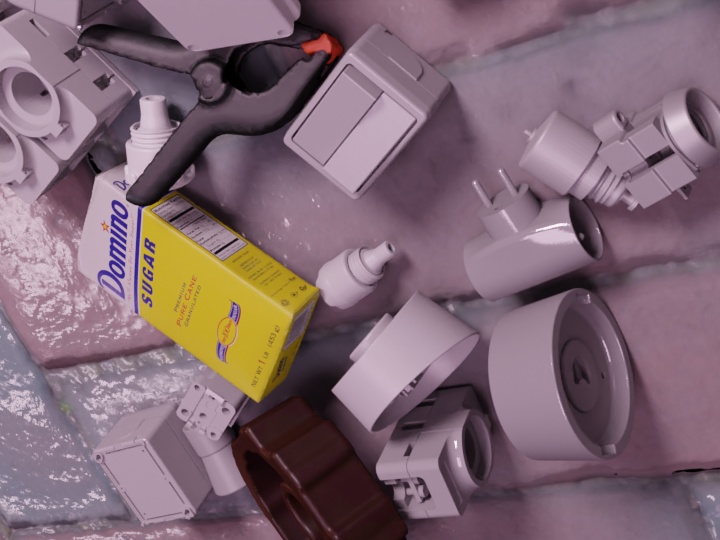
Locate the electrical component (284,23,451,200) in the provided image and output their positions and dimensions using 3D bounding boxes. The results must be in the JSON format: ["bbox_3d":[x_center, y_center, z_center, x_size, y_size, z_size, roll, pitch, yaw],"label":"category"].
[{"bbox_3d":[-0.001,-0.091,0.662,0.062,0.061,0.096,39,127,-5],"label":"electrical component"}]

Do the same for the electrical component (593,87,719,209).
[{"bbox_3d":[0.175,-0.072,0.610,0.066,0.048,0.055,48,134,-10],"label":"electrical component"}]

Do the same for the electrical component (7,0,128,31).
[{"bbox_3d":[-0.180,-0.208,0.662,0.061,0.061,0.096,23,127,8],"label":"electrical component"}]

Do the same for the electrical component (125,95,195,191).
[{"bbox_3d":[-0.138,-0.087,0.734,0.048,0.048,0.062,7,115,19],"label":"electrical component"}]

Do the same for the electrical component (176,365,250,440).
[{"bbox_3d":[-0.105,0.091,0.819,0.042,0.063,0.081,33,126,0],"label":"electrical component"}]

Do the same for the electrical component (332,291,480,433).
[{"bbox_3d":[0.030,0.064,0.727,0.064,0.099,0.099,41,127,3],"label":"electrical component"}]

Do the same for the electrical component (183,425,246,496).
[{"bbox_3d":[-0.114,0.144,0.871,0.044,0.044,0.065,-21,106,32],"label":"electrical component"}]

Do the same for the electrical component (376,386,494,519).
[{"bbox_3d":[0.058,0.127,0.757,0.056,0.089,0.050,-11,115,28],"label":"electrical component"}]

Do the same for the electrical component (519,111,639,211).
[{"bbox_3d":[0.131,-0.061,0.638,0.078,0.040,0.040,33,127,1],"label":"electrical component"}]

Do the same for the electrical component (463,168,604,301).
[{"bbox_3d":[0.099,-0.027,0.671,0.077,0.043,0.079,-24,108,32],"label":"electrical component"}]

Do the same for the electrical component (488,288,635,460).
[{"bbox_3d":[0.123,0.070,0.686,0.060,0.108,0.108,-15,114,37],"label":"electrical component"}]

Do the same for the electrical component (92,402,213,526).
[{"bbox_3d":[-0.161,0.163,0.890,0.062,0.061,0.096,-18,112,31],"label":"electrical component"}]

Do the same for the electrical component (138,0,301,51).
[{"bbox_3d":[-0.087,-0.176,0.604,0.078,0.057,0.113,-5,163,17],"label":"electrical component"}]

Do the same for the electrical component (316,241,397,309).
[{"bbox_3d":[0.000,0.000,0.736,0.061,0.035,0.035,-36,102,33],"label":"electrical component"}]

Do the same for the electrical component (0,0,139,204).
[{"bbox_3d":[-0.261,-0.146,0.736,0.186,0.060,0.105,44,126,-8],"label":"electrical component"}]
